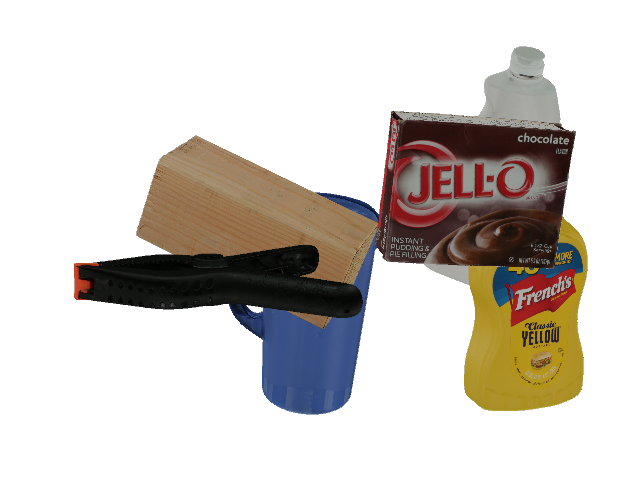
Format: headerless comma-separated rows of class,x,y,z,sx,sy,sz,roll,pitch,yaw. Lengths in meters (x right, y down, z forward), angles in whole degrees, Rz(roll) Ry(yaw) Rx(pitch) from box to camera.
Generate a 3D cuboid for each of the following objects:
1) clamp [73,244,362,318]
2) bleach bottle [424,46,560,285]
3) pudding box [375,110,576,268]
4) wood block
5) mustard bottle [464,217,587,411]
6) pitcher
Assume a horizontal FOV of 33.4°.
clamp,-0.077,0.031,0.804,0.209,0.036,0.165,-2,10,-19
bleach bottle,0.170,-0.072,1.045,0.103,0.251,0.068,21,38,19
pudding box,0.096,-0.032,0.668,0.113,0.090,0.039,2,19,-9
wood block,-0.061,-0.010,1.039,0.206,0.091,0.090,26,27,8
mustard bottle,0.164,0.036,0.844,0.096,0.192,0.058,-5,15,-16
pitcher,-0.018,0.073,1.235,0.149,0.243,0.144,23,27,39
